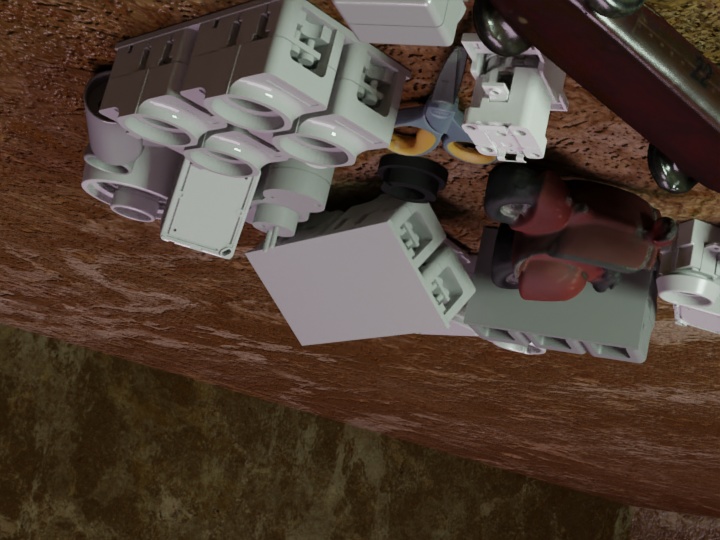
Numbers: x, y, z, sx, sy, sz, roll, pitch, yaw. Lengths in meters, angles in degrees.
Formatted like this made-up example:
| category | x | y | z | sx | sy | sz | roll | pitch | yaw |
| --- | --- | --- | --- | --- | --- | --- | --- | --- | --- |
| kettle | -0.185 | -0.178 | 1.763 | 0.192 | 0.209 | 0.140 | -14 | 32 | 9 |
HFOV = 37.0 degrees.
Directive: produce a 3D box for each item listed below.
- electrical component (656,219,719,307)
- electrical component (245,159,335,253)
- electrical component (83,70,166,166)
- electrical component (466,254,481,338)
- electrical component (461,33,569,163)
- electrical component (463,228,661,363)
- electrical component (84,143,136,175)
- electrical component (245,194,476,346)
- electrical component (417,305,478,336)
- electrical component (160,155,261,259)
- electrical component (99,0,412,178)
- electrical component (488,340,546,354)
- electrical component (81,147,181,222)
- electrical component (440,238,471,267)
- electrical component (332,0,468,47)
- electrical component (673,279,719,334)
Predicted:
| category | x | y | z | sx | sy | sz | roll | pitch | yaw |
| --- | --- | --- | --- | --- | --- | --- | --- | --- | --- |
| electrical component | 0.255 | -0.004 | 0.826 | 0.048 | 0.055 | 0.066 | 17 | 166 | -16 |
| electrical component | -0.069 | -0.051 | 0.911 | 0.052 | 0.073 | 0.138 | 18 | 166 | -18 |
| electrical component | -0.168 | -0.113 | 0.819 | 0.079 | 0.043 | 0.077 | 3 | 161 | -9 |
| electrical component | 0.132 | 0.029 | 1.034 | 0.066 | 0.076 | 0.047 | 6 | 164 | 30 |
| electrical component | 0.085 | -0.097 | 0.597 | 0.042 | 0.063 | 0.081 | 8 | 165 | 26 |
| electrical component | 0.177 | 0.022 | 0.934 | 0.150 | 0.089 | 0.062 | 8 | 165 | 23 |
| electrical component | -0.199 | -0.106 | 0.875 | 0.040 | 0.046 | 0.040 | 13 | 166 | 3 |
| electrical component | 0.000 | 0.000 | 0.946 | 0.186 | 0.060 | 0.105 | -10 | 117 | 46 |
| electrical component | 0.068 | 0.028 | 1.133 | 0.109 | 0.056 | 0.109 | 25 | 162 | -40 |
| electrical component | -0.122 | -0.067 | 0.888 | 0.062 | 0.096 | 0.061 | 17 | -166 | -14 |
| electrical component | -0.075 | -0.112 | 0.700 | 0.186 | 0.060 | 0.105 | -1 | 160 | 46 |
| electrical component | 0.172 | 0.052 | 1.126 | 0.054 | 0.059 | 0.095 | 18 | 166 | -17 |
| electrical component | -0.193 | -0.077 | 0.953 | 0.108 | 0.060 | 0.108 | 13 | 167 | 3 |
| electrical component | 0.043 | -0.008 | 1.019 | 0.100 | 0.048 | 0.100 | 2 | 158 | 40 |
| electrical component | 0.028 | -0.133 | 0.500 | 0.047 | 0.065 | 0.077 | 8 | 165 | 22 |
| electrical component | 0.298 | 0.018 | 0.875 | 0.096 | 0.061 | 0.061 | 17 | 169 | 21 |
